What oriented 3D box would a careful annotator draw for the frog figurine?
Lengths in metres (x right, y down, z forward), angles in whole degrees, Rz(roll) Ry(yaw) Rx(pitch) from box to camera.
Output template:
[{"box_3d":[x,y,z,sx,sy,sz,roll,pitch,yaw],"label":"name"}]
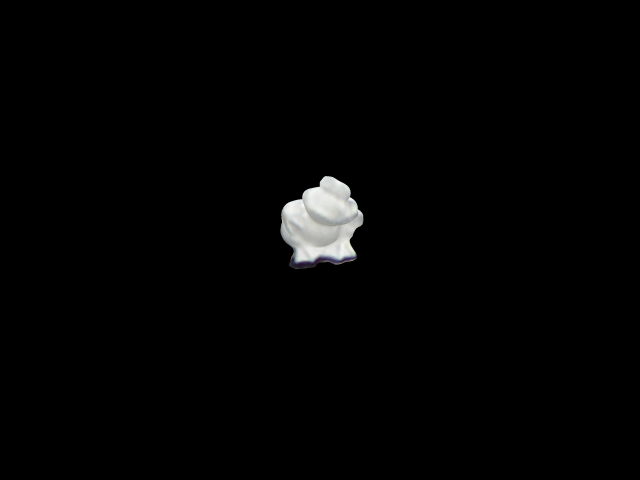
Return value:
[{"box_3d":[0.003,-0.043,0.850,0.137,0.156,0.125,6,34,9],"label":"frog figurine"}]
